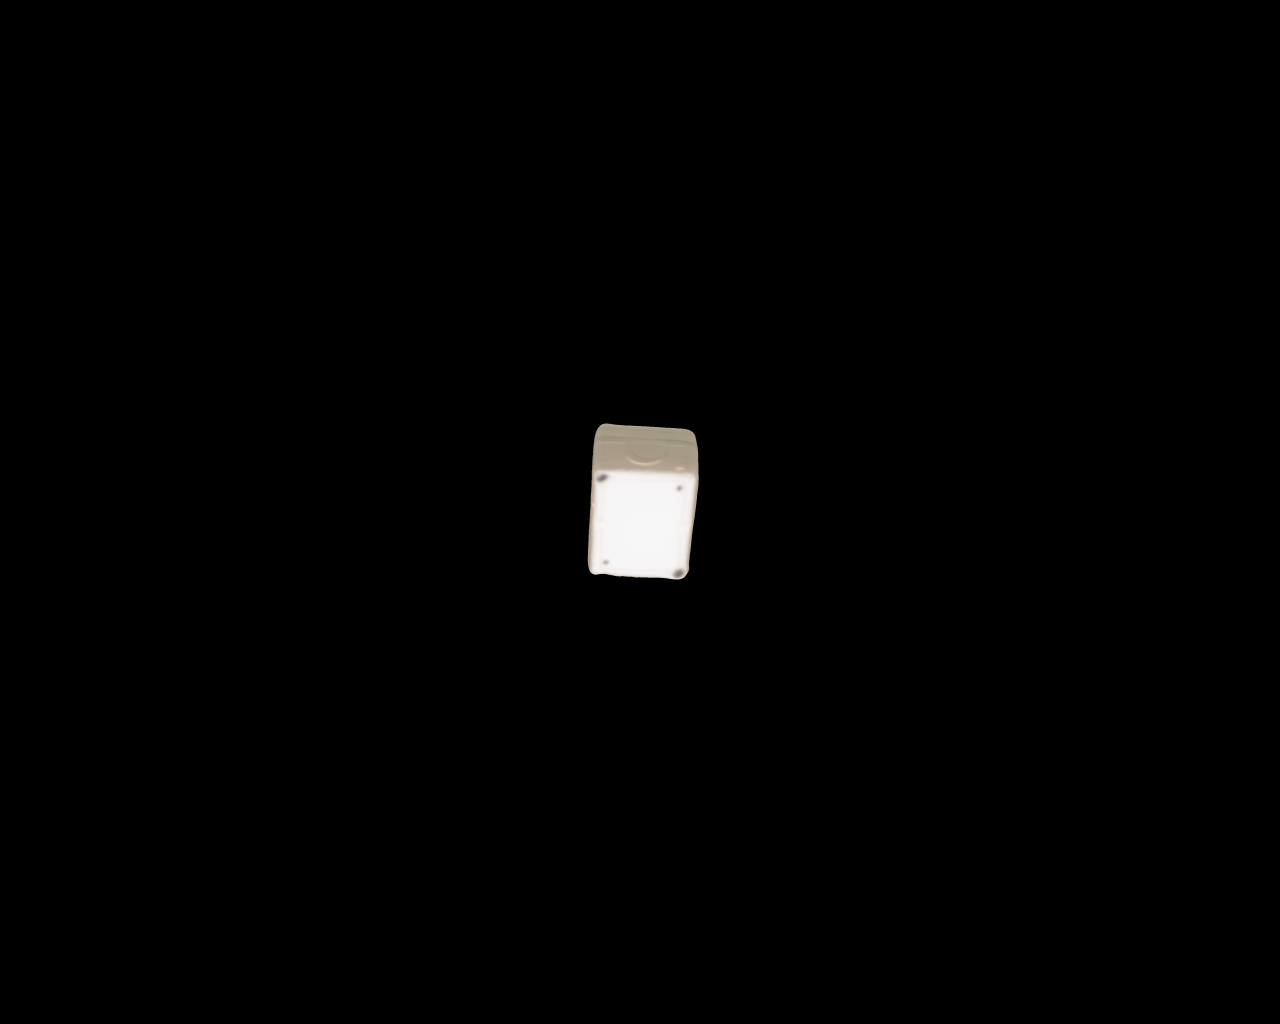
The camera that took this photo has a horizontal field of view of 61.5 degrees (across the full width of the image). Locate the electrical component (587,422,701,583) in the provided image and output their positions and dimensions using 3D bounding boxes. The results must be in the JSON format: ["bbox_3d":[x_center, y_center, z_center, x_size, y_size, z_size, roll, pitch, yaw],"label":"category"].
[{"bbox_3d":[0.001,-0.003,0.650,0.062,0.096,0.061,3,36,-2],"label":"electrical component"}]
